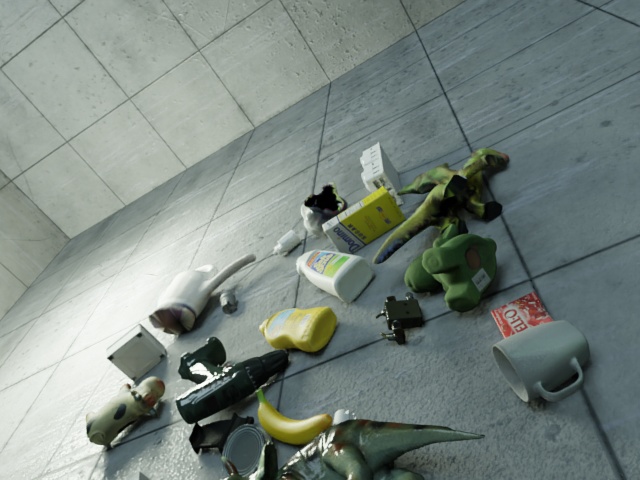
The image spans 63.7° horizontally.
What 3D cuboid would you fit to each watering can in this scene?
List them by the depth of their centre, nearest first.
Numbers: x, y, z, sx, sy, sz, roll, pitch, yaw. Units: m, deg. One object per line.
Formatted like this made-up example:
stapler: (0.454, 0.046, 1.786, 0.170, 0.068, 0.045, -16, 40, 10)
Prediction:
watering can: (-0.341, 0.144, 1.433, 0.344, 0.102, 0.230, -20, 31, 30)

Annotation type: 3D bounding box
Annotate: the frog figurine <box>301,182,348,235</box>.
frog figurine: (0.004, -0.071, 1.418, 0.140, 0.123, 0.156, -62, -1, -29)

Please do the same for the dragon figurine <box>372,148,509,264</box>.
dragon figurine: (0.250, -0.092, 1.118, 0.411, 0.121, 0.245, -30, 17, -6)
